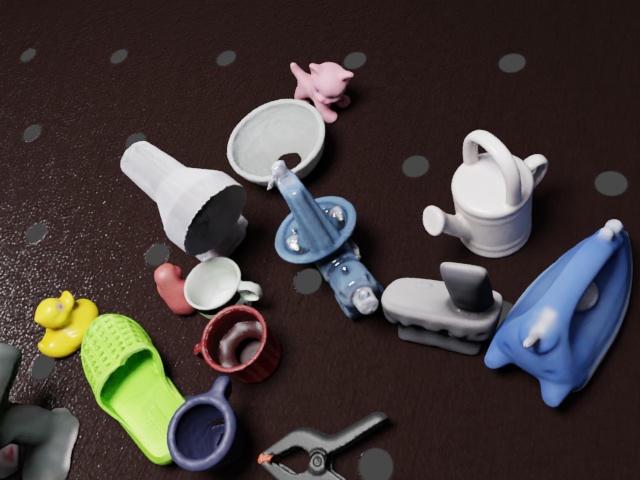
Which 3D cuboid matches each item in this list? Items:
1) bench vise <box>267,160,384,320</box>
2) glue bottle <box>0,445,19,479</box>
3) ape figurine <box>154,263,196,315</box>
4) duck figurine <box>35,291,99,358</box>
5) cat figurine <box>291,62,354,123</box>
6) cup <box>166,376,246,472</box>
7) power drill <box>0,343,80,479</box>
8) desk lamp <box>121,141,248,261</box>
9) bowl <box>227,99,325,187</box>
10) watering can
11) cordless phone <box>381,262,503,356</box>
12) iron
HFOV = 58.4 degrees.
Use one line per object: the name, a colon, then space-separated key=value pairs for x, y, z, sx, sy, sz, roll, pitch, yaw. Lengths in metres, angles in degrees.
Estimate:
bench vise: x=0.015 y=-0.006 z=0.752 sx=0.206 sy=0.220 sz=0.121 roll=34 pitch=76 yaw=31
glue bottle: x=-0.485 y=0.275 z=0.781 sx=0.037 sy=0.173 sz=0.078 roll=-31 pitch=56 yaw=-1
ape figurine: x=-0.215 y=0.067 z=0.862 sx=0.077 sy=0.092 sz=0.076 roll=3 pitch=62 yaw=20
duck figurine: x=-0.408 y=0.127 z=0.894 sx=0.077 sy=0.086 sz=0.105 roll=23 pitch=70 yaw=28
cat figurine: x=0.001 y=-0.266 z=0.969 sx=0.127 sy=0.118 sz=0.067 roll=32 pitch=74 yaw=30
cup: x=-0.129 y=0.239 z=0.732 sx=0.091 sy=0.095 sz=0.118 roll=9 pitch=64 yaw=23
power drill: x=-0.416 y=0.261 z=0.745 sx=0.075 sy=0.209 sz=0.229 roll=-8 pitch=59 yaw=14
desk lamp: x=-0.191 y=-0.047 z=0.847 sx=0.202 sy=0.214 sz=0.118 roll=32 pitch=75 yaw=31
bowl: x=-0.062 y=-0.147 z=0.947 sx=0.167 sy=0.075 sz=0.167 roll=-8 pitch=59 yaw=14
watering can: x=0.215 y=-0.058 z=0.732 sx=0.100 sy=0.194 sz=0.173 roll=31 pitch=74 yaw=30
cordless phone: x=0.142 y=0.061 z=0.692 sx=0.147 sy=0.185 sz=0.094 roll=5 pitch=63 yaw=21
iron: x=0.300 y=0.056 z=0.669 sx=0.118 sy=0.142 sz=0.258 roll=31 pitch=74 yaw=30
